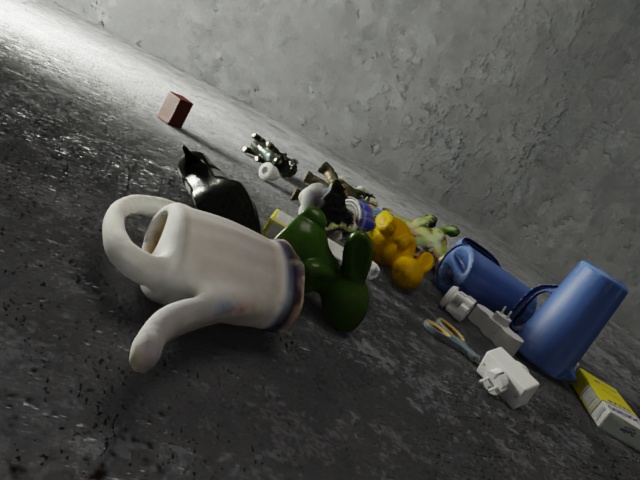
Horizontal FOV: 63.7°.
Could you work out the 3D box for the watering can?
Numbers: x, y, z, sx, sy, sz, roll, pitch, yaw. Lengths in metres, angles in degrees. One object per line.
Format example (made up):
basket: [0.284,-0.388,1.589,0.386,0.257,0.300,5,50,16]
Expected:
watering can: [-0.113,0.043,0.534,0.223,0.103,0.353,22,15,-29]

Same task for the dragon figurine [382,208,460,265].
dragon figurine: [0.271,-0.012,1.511,0.243,0.121,0.415,2,22,-47]

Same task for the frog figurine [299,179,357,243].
frog figurine: [0.003,-0.057,1.131,0.136,0.124,0.159,52,-18,-10]
